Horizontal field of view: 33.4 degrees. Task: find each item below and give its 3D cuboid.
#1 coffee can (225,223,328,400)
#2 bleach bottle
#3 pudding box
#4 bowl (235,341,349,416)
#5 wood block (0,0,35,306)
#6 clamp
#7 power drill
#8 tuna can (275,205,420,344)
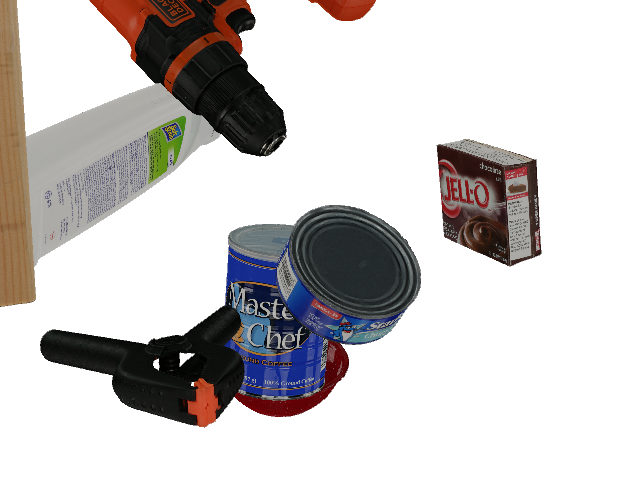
[{"bbox_3d":[-0.040,0.065,1.005,0.103,0.140,0.103,5,16,-2],"label":"coffee can"},{"bbox_3d":[-0.167,-0.073,0.906,0.068,0.103,0.250,40,51,24],"label":"bleach bottle"},{"bbox_3d":[0.147,-0.036,0.942,0.039,0.090,0.114,-16,20,-23],"label":"pudding box"},{"bbox_3d":[-0.048,0.159,1.256,0.162,0.055,0.162,2,25,-1],"label":"bowl"},{"bbox_3d":[-0.222,-0.068,0.615,0.090,0.206,0.090,-8,27,-23],"label":"wood block"},{"bbox_3d":[-0.105,0.089,0.801,0.164,0.036,0.210,-10,14,-27],"label":"clamp"},{"bbox_3d":[-0.045,-0.159,0.745,0.187,0.184,0.057,-36,-13,-35],"label":"power drill"},{"bbox_3d":[0.016,0.021,0.656,0.086,0.086,0.034,0,-38,-26],"label":"tuna can"}]
